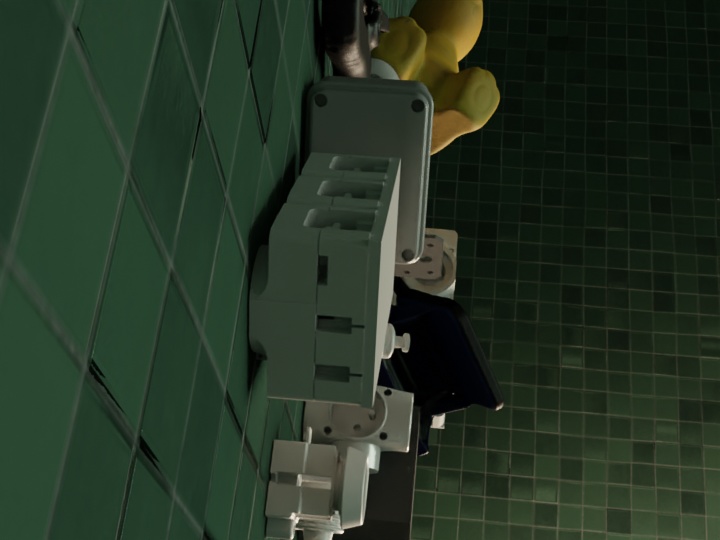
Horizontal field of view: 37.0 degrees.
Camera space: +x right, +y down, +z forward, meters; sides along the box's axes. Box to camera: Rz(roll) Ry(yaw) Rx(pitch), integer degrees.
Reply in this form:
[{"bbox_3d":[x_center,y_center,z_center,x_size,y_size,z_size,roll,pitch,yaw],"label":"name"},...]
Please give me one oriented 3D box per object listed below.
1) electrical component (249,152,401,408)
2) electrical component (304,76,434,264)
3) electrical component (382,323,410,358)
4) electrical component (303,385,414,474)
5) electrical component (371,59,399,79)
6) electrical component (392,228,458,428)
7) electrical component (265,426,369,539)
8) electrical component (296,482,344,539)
[{"bbox_3d":[-0.015,-0.001,0.584,0.150,0.062,0.089,-75,169,-68],"label":"electrical component"},{"bbox_3d":[0.004,-0.064,0.685,0.057,0.078,0.113,-82,175,-73],"label":"electrical component"},{"bbox_3d":[-0.008,0.042,0.672,0.040,0.078,0.040,-174,-90,-80],"label":"electrical component"},{"bbox_3d":[-0.003,0.125,0.782,0.044,0.077,0.079,84,12,-70],"label":"electrical component"},{"bbox_3d":[0.007,-0.144,0.875,0.062,0.048,0.048,-155,-111,-87],"label":"electrical component"},{"bbox_3d":[0.036,0.052,1.044,0.060,0.105,0.186,83,12,-70],"label":"electrical component"},{"bbox_3d":[-0.024,0.128,0.641,0.048,0.055,0.066,82,13,-71],"label":"electrical component"},{"bbox_3d":[-0.027,0.164,0.726,0.043,0.043,0.062,79,16,-74],"label":"electrical component"}]
